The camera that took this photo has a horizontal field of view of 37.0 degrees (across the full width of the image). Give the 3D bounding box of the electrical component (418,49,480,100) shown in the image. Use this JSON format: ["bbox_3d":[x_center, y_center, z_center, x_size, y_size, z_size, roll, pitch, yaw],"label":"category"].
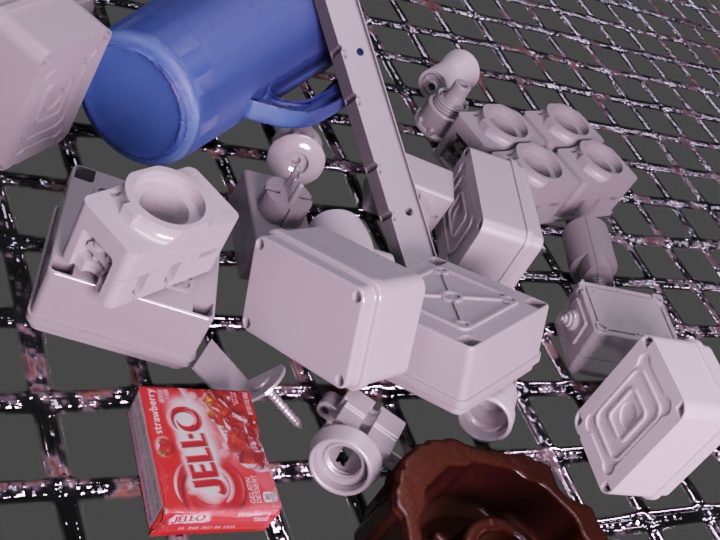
[{"bbox_3d":[0.090,-0.198,1.113,0.044,0.044,0.065,41,42,11],"label":"electrical component"}]

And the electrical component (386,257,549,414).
[{"bbox_3d":[0.062,0.043,0.776,0.109,0.056,0.109,24,29,32],"label":"electrical component"}]

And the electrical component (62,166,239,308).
[{"bbox_3d":[-0.124,-0.024,0.649,0.050,0.055,0.089,46,39,16],"label":"electrical component"}]

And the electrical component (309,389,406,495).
[{"bbox_3d":[-0.004,0.112,0.692,0.066,0.048,0.055,35,29,1],"label":"electrical component"}]

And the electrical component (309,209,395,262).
[{"bbox_3d":[0.000,0.000,0.820,0.079,0.044,0.077,16,40,-22],"label":"electrical component"}]

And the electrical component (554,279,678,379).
[{"bbox_3d":[0.208,0.055,0.905,0.096,0.061,0.061,11,40,-16],"label":"electrical component"}]

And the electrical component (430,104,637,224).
[{"bbox_3d":[0.176,-0.105,1.055,0.186,0.060,0.105,-8,53,-42],"label":"electrical component"}]

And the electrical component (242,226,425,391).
[{"bbox_3d":[-0.021,0.023,0.724,0.113,0.078,0.057,27,25,38],"label":"electrical component"}]

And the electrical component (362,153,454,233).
[{"bbox_3d":[0.041,-0.054,0.909,0.066,0.047,0.076,20,43,-17],"label":"electrical component"}]

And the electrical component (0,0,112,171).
[{"bbox_3d":[-0.232,-0.135,0.744,0.057,0.113,0.078,40,37,4],"label":"electrical component"}]

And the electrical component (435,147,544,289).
[{"bbox_3d":[0.107,-0.040,0.917,0.057,0.078,0.113,16,40,-17],"label":"electrical component"}]

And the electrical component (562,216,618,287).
[{"bbox_3d":[0.213,-0.007,0.985,0.043,0.043,0.081,20,39,-17],"label":"electrical component"}]

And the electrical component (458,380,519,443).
[{"bbox_3d":[0.096,0.097,0.787,0.040,0.040,0.046,34,32,1],"label":"electrical component"}]

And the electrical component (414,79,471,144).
[{"bbox_3d":[0.085,-0.156,1.043,0.048,0.062,0.048,20,39,-17],"label":"electrical component"}]

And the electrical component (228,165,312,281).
[{"bbox_3d":[-0.060,-0.044,0.799,0.047,0.075,0.083,12,42,-26],"label":"electrical component"}]

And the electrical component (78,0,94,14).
[{"bbox_3d":[-0.242,-0.205,0.863,0.048,0.055,0.066,-6,52,-40],"label":"electrical component"}]

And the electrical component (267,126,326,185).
[{"bbox_3d":[-0.053,-0.104,0.899,0.048,0.048,0.062,22,32,-15],"label":"electrical component"}]

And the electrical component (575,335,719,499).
[{"bbox_3d":[0.221,0.111,0.802,0.057,0.113,0.078,9,43,-24],"label":"electrical component"}]

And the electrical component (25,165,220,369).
[{"bbox_3d":[-0.150,-0.002,0.702,0.109,0.056,0.108,18,39,-19],"label":"electrical component"}]
